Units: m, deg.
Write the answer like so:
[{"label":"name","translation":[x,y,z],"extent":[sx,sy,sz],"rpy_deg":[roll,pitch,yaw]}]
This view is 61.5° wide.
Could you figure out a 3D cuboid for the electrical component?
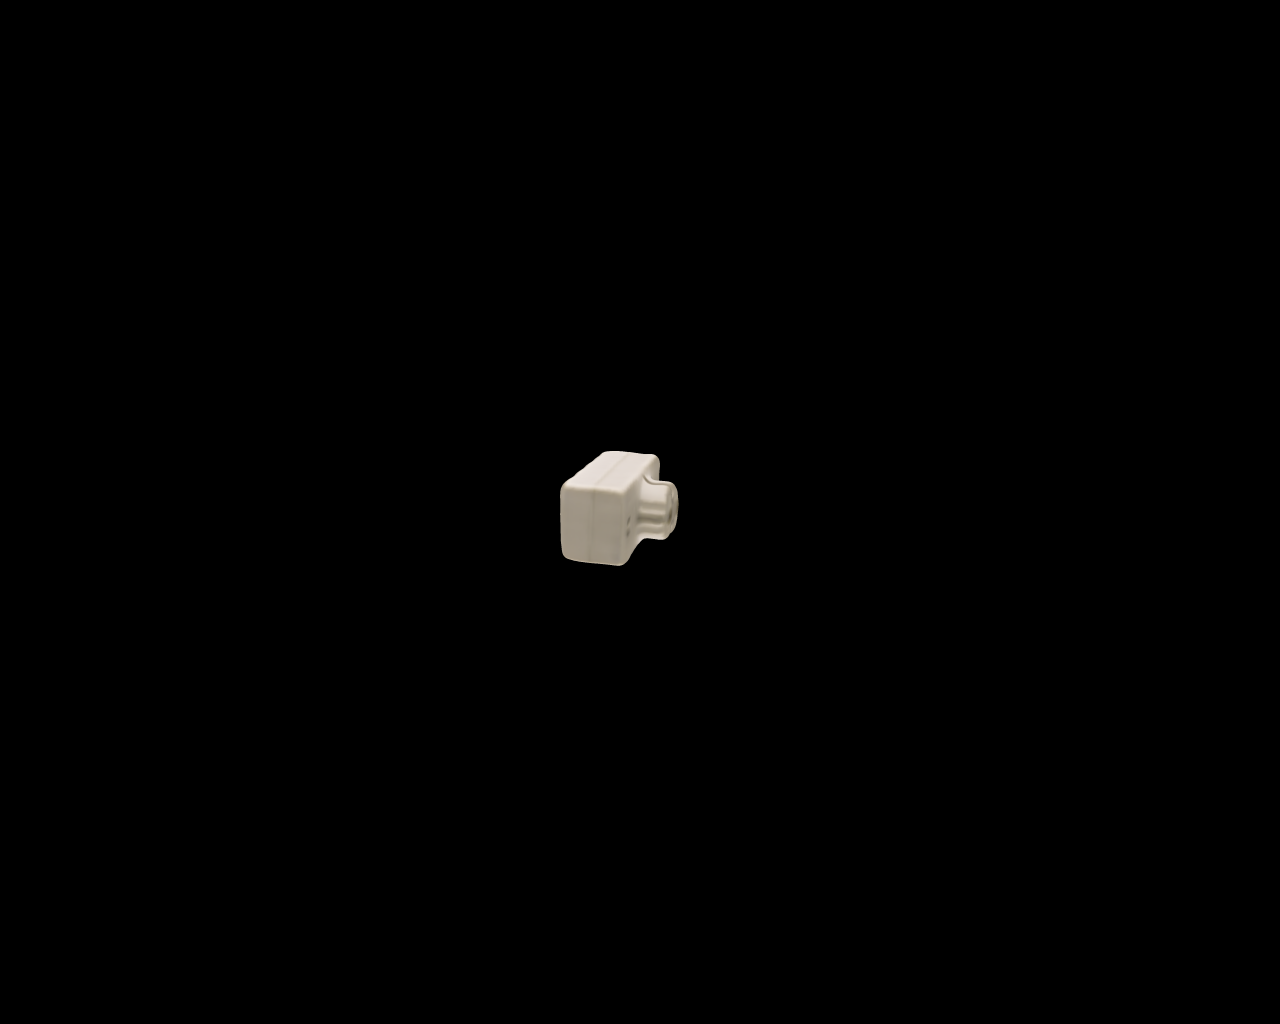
[{"label":"electrical component","translation":[0.001,-0.003,0.650],"extent":[0.076,0.047,0.083],"rpy_deg":[5,19,15]}]
